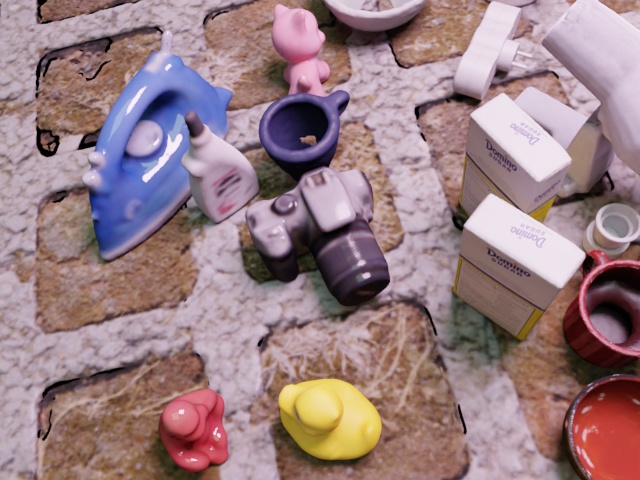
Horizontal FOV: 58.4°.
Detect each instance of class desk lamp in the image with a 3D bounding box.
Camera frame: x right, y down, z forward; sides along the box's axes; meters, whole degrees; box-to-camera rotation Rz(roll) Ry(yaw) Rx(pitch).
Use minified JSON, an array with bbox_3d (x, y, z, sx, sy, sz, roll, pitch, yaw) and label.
[{"bbox_3d":[0.283,-0.131,0.577,0.202,0.214,0.118,39,76,21],"label":"desk lamp"}]

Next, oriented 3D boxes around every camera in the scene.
[{"bbox_3d":[0.006,0.002,0.613,0.143,0.101,0.136,-23,65,-4],"label":"camera"}]

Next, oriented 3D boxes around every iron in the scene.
[{"bbox_3d":[-0.209,-0.111,0.667,0.118,0.141,0.258,20,70,15],"label":"iron"}]

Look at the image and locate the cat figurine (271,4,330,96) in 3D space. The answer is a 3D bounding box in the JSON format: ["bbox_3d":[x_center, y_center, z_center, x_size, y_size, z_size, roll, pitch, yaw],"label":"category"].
[{"bbox_3d":[-0.024,-0.228,0.711,0.067,0.118,0.128,-8,65,4],"label":"cat figurine"}]

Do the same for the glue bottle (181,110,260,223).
[{"bbox_3d":[-0.117,-0.084,0.627,0.078,0.173,0.037,-43,68,-12],"label":"glue bottle"}]

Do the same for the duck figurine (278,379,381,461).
[{"bbox_3d":[0.007,0.167,0.546,0.104,0.086,0.077,18,69,14],"label":"duck figurine"}]

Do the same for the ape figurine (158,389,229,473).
[{"bbox_3d":[-0.126,0.179,0.553,0.076,0.092,0.078,24,71,17],"label":"ape figurine"}]

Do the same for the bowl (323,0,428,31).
[{"bbox_3d":[0.077,-0.340,0.773,0.167,0.075,0.167,-3,66,6],"label":"bowl"}]

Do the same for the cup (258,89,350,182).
[{"bbox_3d":[-0.009,-0.117,0.672,0.118,0.095,0.091,-41,67,-12],"label":"cup"}]

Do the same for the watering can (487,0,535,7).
[{"bbox_3d":[0.249,-0.405,0.716,0.172,0.194,0.101,31,73,19],"label":"watering can"}]
